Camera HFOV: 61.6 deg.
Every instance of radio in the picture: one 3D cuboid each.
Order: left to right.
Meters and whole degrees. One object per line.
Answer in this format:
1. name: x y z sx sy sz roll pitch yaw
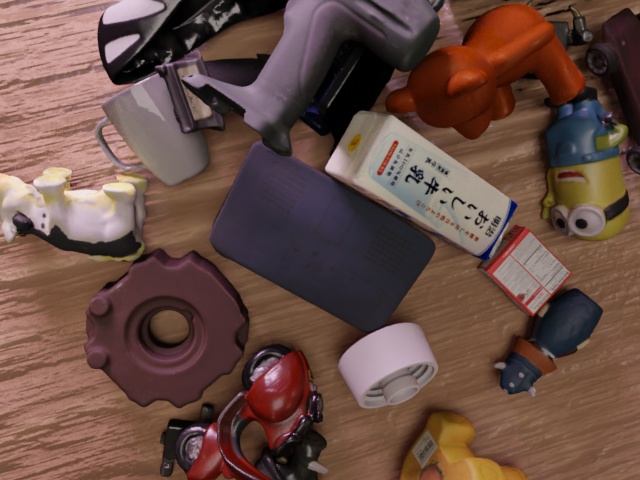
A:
1. radio: -0.001 -0.002 0.602 0.229 0.073 0.131 29 94 -9

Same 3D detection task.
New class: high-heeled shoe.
1. high-heeled shoe: -0.102 -0.222 0.541 0.249 0.086 0.145 3 77 9

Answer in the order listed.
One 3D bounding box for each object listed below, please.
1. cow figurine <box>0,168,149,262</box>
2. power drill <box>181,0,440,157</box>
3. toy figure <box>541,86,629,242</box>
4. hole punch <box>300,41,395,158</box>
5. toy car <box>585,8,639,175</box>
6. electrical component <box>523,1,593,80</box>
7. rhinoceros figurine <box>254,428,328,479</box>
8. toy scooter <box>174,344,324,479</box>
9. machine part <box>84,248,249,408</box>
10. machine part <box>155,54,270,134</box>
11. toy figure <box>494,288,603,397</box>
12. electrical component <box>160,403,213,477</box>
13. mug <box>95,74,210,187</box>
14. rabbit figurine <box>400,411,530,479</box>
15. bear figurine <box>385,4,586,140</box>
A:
1. cow figurine: -0.270 -0.025 0.565 0.167 0.068 0.098 3 110 -7
2. power drill: -0.029 -0.193 0.479 0.232 0.086 0.207 38 85 8
3. toy figure: 0.315 -0.086 0.630 0.089 0.082 0.180 -9 97 -5
4. hole punch: 0.012 -0.173 0.568 0.092 0.115 0.142 30 89 19
5. toy car: 0.382 -0.172 0.641 0.089 0.053 0.202 -35 105 -7
6. electrical component: 0.257 -0.227 0.620 0.102 0.045 0.078 5 95 -8
7. rhinoceros figurine: -0.050 0.312 0.636 0.112 0.073 0.190 19 95 -9
8. toy scooter: -0.060 0.213 0.588 0.184 0.075 0.135 -45 61 -10
9. machine part: -0.169 0.099 0.600 0.179 0.056 0.179 -1 98 -9
10. machine part: -0.095 -0.159 0.554 0.139 0.039 0.084 -31 103 -36
11. toy figure: 0.281 0.130 0.666 0.154 0.064 0.057 -48 139 6
12. electrical component: -0.157 0.237 0.637 0.063 0.021 0.094 11 96 -9
13. mug: -0.173 -0.106 0.562 0.109 0.081 0.107 -29 107 4
14. rabbit figurine: 0.188 0.314 0.653 0.173 0.122 0.162 21 98 -29
15. bear figurine: 0.166 -0.150 0.534 0.196 0.120 0.131 -50 117 -34
